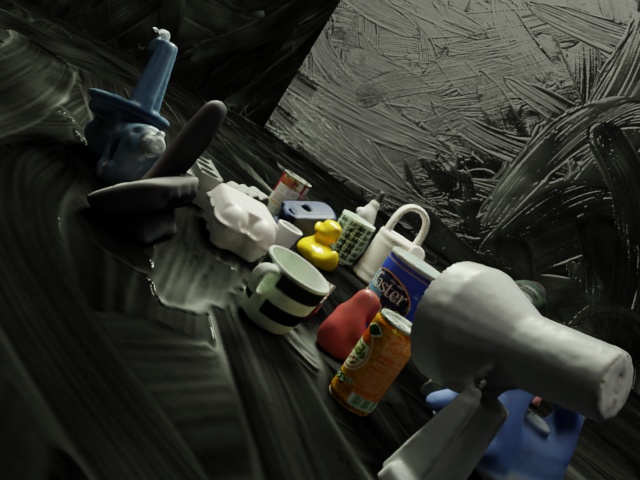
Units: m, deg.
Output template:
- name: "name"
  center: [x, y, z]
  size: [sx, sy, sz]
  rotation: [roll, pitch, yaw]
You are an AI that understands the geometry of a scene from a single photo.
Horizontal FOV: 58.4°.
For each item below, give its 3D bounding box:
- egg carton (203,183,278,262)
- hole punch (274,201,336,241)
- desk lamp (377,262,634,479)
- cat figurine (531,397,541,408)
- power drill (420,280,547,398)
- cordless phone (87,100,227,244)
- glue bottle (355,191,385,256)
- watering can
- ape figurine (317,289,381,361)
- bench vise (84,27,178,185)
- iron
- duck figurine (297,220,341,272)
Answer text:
- name: "egg carton"
  center: [-0.125, -0.028, 0.885]
  size: [0.107, 0.069, 0.150]
  rotation: [28, 11, -27]
- name: "hole punch"
  center: [-0.032, -0.046, 1.197]
  size: [0.101, 0.091, 0.108]
  rotation: [27, 12, -29]
- name: "desk lamp"
  center: [0.149, 0.147, 0.498]
  size: [0.118, 0.213, 0.202]
  rotation: [25, 13, -39]
- name: "cat figurine"
  center: [0.420, 0.248, 1.130]
  size: [0.067, 0.117, 0.128]
  rotation: [32, 10, -5]
- name: "power drill"
  center: [0.233, 0.143, 0.787]
  size: [0.075, 0.208, 0.230]
  rotation: [37, 11, 21]
- name: "cordless phone"
  center: [-0.185, -0.096, 0.695]
  size: [0.094, 0.185, 0.147]
  rotation: [32, 10, -4]
- name: "glue bottle"
  center: [0.101, -0.041, 1.349]
  size: [0.078, 0.173, 0.037]
  rotation: [33, 10, 1]
- name: "watering can"
  center: [0.167, 0.017, 1.221]
  size: [0.101, 0.194, 0.172]
  rotation: [23, 14, -44]
- name: "ape figurine"
  center: [0.044, 0.104, 0.721]
  size: [0.076, 0.092, 0.077]
  rotation: [27, 12, -31]
- name: "bench vise"
  center: [-0.249, -0.189, 0.835]
  size: [0.206, 0.219, 0.122]
  rotation: [38, 11, 28]
- name: "iron"
  center: [0.256, 0.219, 0.691]
  size: [0.259, 0.141, 0.118]
  rotation: [26, 12, -34]
- name: "duck figurine"
  center: [0.010, 0.004, 1.106]
  size: [0.078, 0.086, 0.104]
  rotation: [25, 13, -38]
